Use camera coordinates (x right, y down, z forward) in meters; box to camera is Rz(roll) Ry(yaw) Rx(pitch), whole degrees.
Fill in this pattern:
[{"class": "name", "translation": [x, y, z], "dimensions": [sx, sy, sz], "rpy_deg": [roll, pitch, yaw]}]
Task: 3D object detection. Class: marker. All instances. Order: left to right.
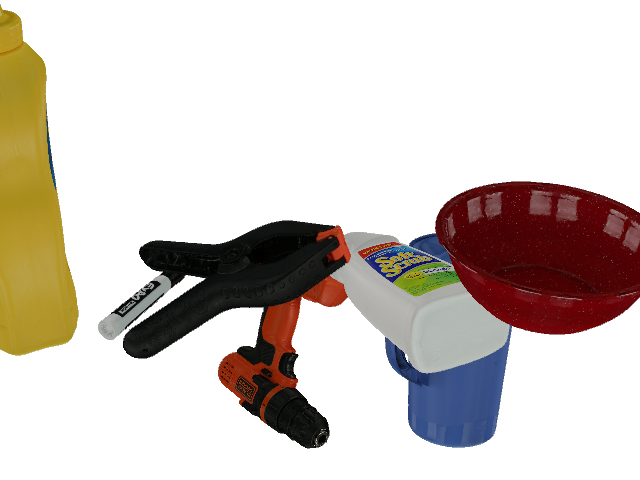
[{"class": "marker", "translation": [-0.158, 0.052, 0.962], "dimensions": [0.020, 0.020, 0.121], "rpy_deg": [0, 25, 28]}]

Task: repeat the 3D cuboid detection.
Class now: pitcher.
[{"class": "pitcher", "translation": [0.156, 0.120, 1.271], "dimensions": [0.149, 0.243, 0.145], "rpy_deg": [6, 18, 11]}]

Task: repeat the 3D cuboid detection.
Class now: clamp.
[{"class": "clamp", "translation": [-0.065, 0.031, 0.769], "dimensions": [0.172, 0.120, 0.039], "rpy_deg": [-12, -48, 18]}]

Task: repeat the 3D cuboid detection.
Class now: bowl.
[{"class": "bowl", "translation": [0.159, 0.018, 0.749], "dimensions": [0.162, 0.055, 0.162], "rpy_deg": [2, 30, -1]}]

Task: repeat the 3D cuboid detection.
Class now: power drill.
[{"class": "power drill", "translation": [-0.031, 0.121, 1.210], "dimensions": [0.057, 0.188, 0.185], "rpy_deg": [14, 11, -46]}]

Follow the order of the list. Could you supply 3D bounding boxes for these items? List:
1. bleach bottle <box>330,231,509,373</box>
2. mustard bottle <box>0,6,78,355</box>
[{"class": "bleach bottle", "translation": [0.066, 0.042, 0.996], "dimensions": [0.102, 0.068, 0.251], "rpy_deg": [-13, 21, -23]}, {"class": "mustard bottle", "translation": [-0.168, -0.042, 0.559], "dimensions": [0.058, 0.192, 0.096], "rpy_deg": [-13, 31, -22]}]
